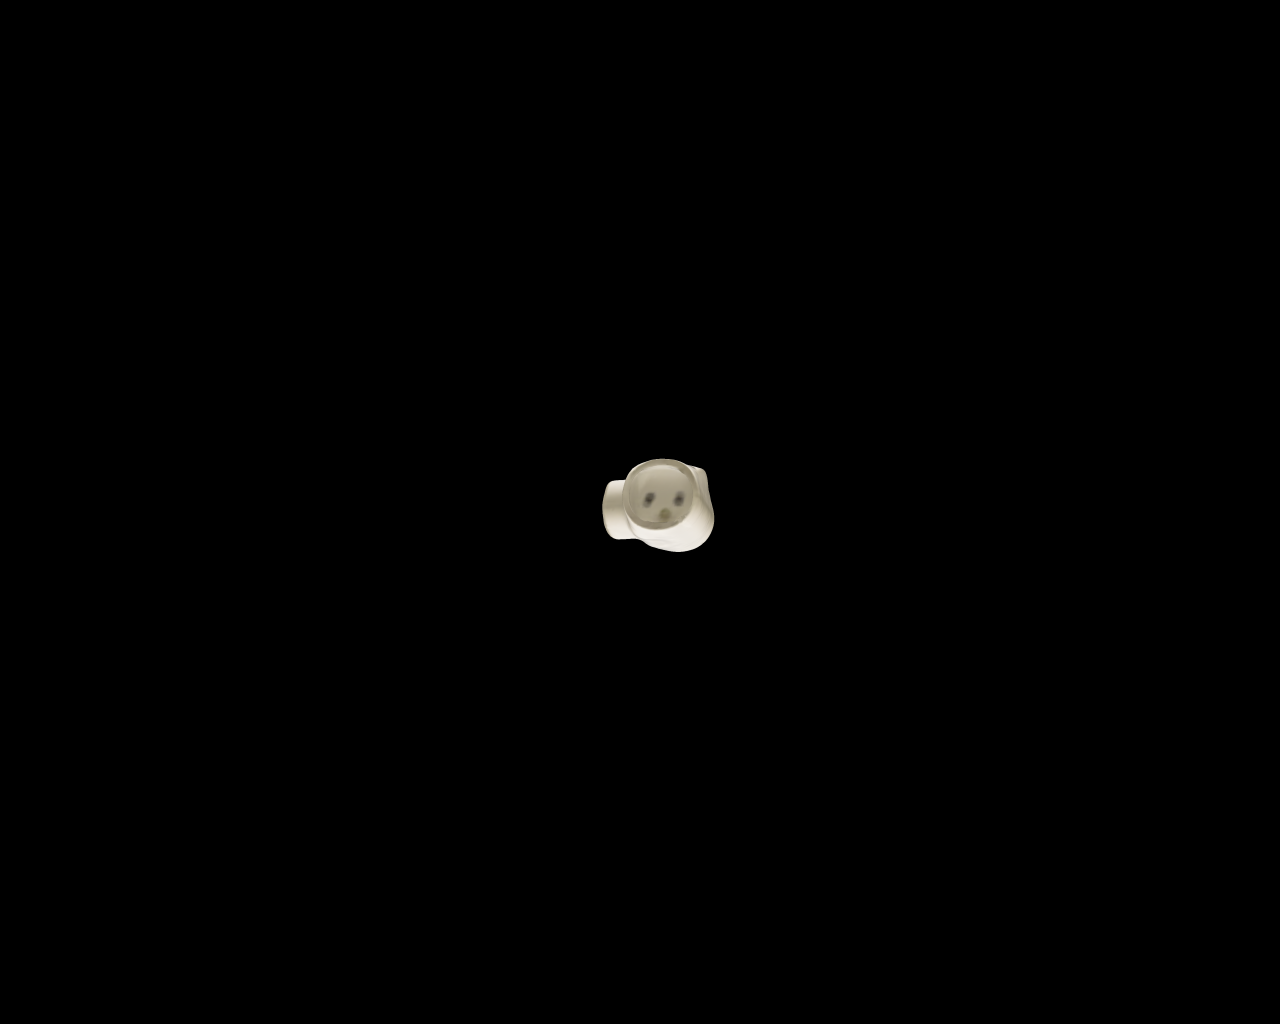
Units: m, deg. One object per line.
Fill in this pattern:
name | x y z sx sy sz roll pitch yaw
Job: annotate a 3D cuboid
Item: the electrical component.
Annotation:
electrical component | 0.001 -0.003 0.650 0.079 0.043 0.077 -2 -12 11
